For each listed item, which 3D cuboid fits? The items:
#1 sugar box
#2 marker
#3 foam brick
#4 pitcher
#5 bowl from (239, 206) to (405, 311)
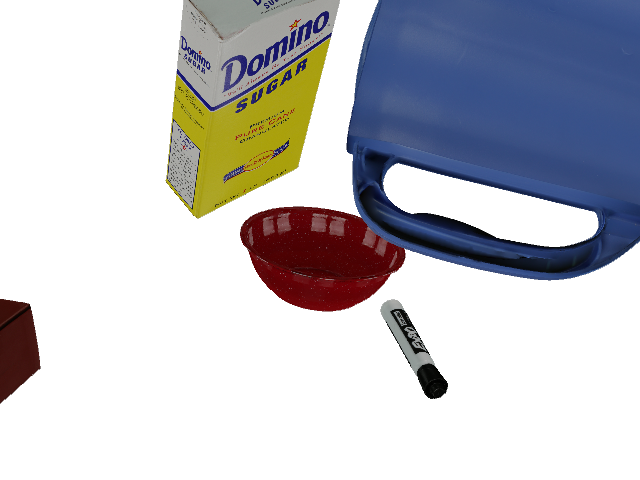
[{"bbox_3d":[-0.046,-0.096,0.682,0.093,0.048,0.176,-30,-21,-27],"label":"sugar box"},{"bbox_3d":[0.073,0.085,0.837,0.020,0.020,0.121,0,28,-15],"label":"marker"},{"bbox_3d":[-0.233,0.078,0.712,0.053,0.051,0.078,8,29,23],"label":"foam brick"},{"bbox_3d":[0.138,-0.065,0.542,0.243,0.149,0.145,18,36,5],"label":"pitcher"},{"bbox_3d":[-0.001,0.023,1.038,0.162,0.055,0.162,7,25,-4],"label":"bowl"}]
